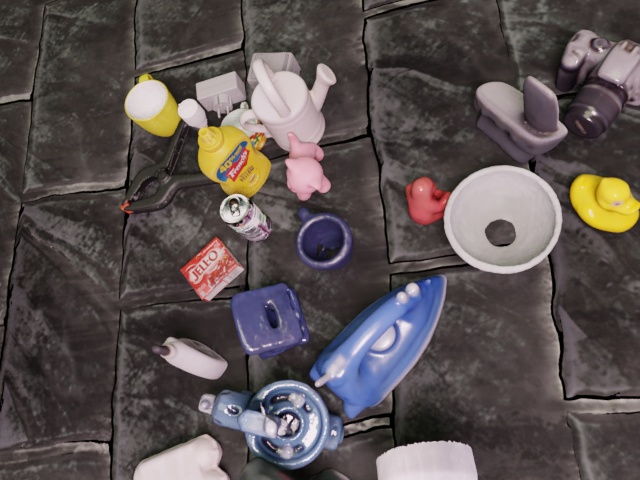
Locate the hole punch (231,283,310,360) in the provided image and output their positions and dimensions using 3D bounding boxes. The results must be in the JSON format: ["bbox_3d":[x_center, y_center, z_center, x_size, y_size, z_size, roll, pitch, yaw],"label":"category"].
[{"bbox_3d":[-0.079,0.125,0.915,0.101,0.091,0.108,-23,68,8],"label":"hole punch"}]

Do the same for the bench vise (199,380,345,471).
[{"bbox_3d":[-0.087,0.262,0.802,0.207,0.220,0.121,-10,70,14],"label":"bench vise"}]

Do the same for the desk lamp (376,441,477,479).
[{"bbox_3d":[0.150,0.354,0.706,0.117,0.214,0.203,-14,69,12],"label":"desk lamp"}]

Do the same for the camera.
[{"bbox_3d":[0.422,-0.237,0.877,0.142,0.101,0.137,34,85,23],"label":"camera"}]

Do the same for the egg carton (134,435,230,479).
[{"bbox_3d":[-0.213,0.374,0.886,0.150,0.069,0.107,-26,67,7],"label":"egg carton"}]

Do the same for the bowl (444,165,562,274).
[{"bbox_3d":[0.274,-0.023,0.866,0.167,0.075,0.167,-5,71,15],"label":"bowl"}]

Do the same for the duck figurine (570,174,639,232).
[{"bbox_3d":[0.416,-0.064,0.831,0.077,0.086,0.104,-46,66,-1],"label":"duck figurine"}]

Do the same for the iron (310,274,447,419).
[{"bbox_3d":[0.090,0.132,0.835,0.118,0.142,0.258,41,87,24],"label":"iron"}]

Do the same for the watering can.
[{"bbox_3d":[-0.058,-0.240,0.970,0.173,0.194,0.100,-44,66,0],"label":"watering can"}]

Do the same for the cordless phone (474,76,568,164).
[{"bbox_3d":[0.300,-0.210,0.858,0.094,0.185,0.147,-45,66,-1],"label":"cordless phone"}]

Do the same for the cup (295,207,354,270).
[{"bbox_3d":[0.008,0.003,0.926,0.091,0.095,0.117,-38,66,2],"label":"cup"}]

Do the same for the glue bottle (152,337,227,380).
[{"bbox_3d":[-0.211,0.179,0.891,0.078,0.173,0.037,31,84,23],"label":"glue bottle"}]

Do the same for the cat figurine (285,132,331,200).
[{"bbox_3d":[-0.029,-0.123,0.965,0.067,0.118,0.127,-20,68,10],"label":"cat figurine"}]

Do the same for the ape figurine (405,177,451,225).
[{"bbox_3d":[0.167,-0.069,0.904,0.077,0.092,0.076,39,87,24],"label":"ape figurine"}]

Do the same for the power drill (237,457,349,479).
[{"bbox_3d":[0.008,0.362,0.748,0.229,0.209,0.076,24,81,22],"label":"power drill"}]
